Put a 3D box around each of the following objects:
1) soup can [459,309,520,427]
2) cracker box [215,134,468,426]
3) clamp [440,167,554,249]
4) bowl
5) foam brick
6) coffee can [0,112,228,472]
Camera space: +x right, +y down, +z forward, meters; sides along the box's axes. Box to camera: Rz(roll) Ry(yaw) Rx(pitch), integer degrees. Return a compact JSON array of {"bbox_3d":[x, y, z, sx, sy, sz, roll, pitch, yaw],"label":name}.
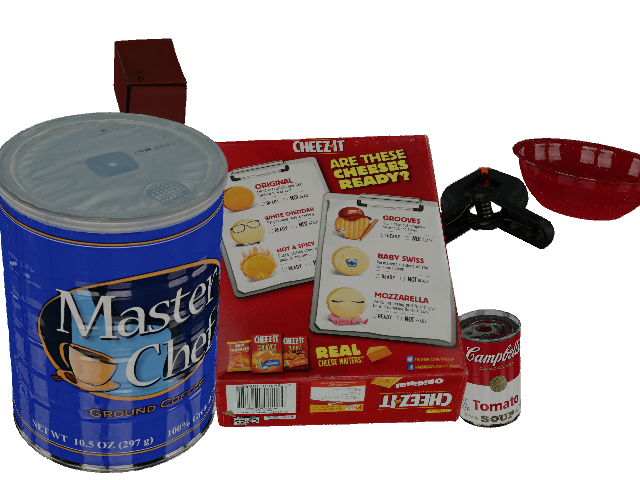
[{"bbox_3d":[0.170,0.131,1.090,0.068,0.102,0.068,-4,22,2],"label":"soup can"},{"bbox_3d":[0.007,0.025,0.755,0.164,0.213,0.072,-2,-40,-3],"label":"cracker box"},{"bbox_3d":[0.153,-0.027,0.942,0.120,0.039,0.171,4,26,19],"label":"clamp"},{"bbox_3d":[0.280,-0.062,1.132,0.162,0.055,0.162,6,20,-2],"label":"bowl"},{"bbox_3d":[-0.149,-0.134,0.929,0.053,0.051,0.078,-4,40,-16],"label":"foam brick"},{"bbox_3d":[-0.098,0.024,0.509,0.103,0.140,0.103,4,32,-3],"label":"coffee can"}]
